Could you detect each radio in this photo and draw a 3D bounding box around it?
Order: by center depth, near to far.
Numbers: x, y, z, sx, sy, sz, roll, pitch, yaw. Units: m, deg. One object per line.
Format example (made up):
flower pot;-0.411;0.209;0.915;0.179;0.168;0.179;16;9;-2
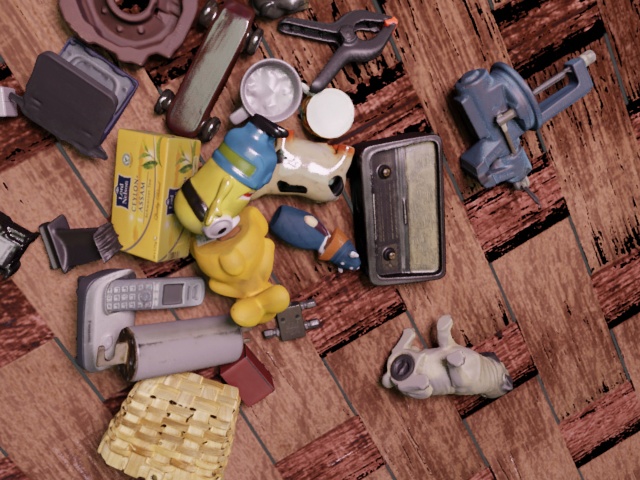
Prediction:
radio;0.121;-0.047;0.841;0.131;0.073;0.229;-8;104;-10

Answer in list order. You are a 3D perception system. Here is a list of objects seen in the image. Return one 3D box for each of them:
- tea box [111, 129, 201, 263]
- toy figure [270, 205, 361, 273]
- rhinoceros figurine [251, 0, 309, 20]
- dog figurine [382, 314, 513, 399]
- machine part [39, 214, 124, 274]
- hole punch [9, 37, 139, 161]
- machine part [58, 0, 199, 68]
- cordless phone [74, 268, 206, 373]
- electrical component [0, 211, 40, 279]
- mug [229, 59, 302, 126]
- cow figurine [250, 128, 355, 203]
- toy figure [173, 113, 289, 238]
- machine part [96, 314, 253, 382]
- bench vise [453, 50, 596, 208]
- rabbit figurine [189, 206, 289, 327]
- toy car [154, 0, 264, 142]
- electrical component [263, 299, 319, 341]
tea box;-0.230;-0.063;0.748;0.098;0.068;0.169;13;103;27
toy figure;-0.001;-0.002;0.833;0.154;0.064;0.058;28;76;-16
rhinoceros figurine;-0.060;-0.400;0.728;0.112;0.073;0.190;-1;105;0
dog figurine;0.221;0.237;0.925;0.172;0.121;0.190;-25;130;30
machine part;-0.339;0.005;0.751;0.139;0.039;0.084;-1;100;27
hole punch;-0.321;-0.194;0.722;0.142;0.092;0.116;33;125;-19
machine part;-0.248;-0.320;0.713;0.179;0.056;0.179;-3;103;-12
cordless phone;-0.267;0.114;0.805;0.184;0.089;0.146;0;103;-27
electrical component;-0.468;-0.005;0.746;0.119;0.048;0.074;29;95;-16
mug;-0.079;-0.197;0.748;0.109;0.107;0.080;-43;106;5
cow figurine;-0.056;-0.100;0.791;0.195;0.085;0.127;11;94;-14
toy figure;-0.117;-0.083;0.701;0.180;0.089;0.082;-55;151;10
machine part;-0.202;0.155;0.786;0.243;0.079;0.079;-2;106;-42
bench vise;0.321;-0.192;0.824;0.241;0.129;0.223;-34;106;5
rabbit figurine;-0.101;0.059;0.795;0.122;0.163;0.173;-27;126;-14
toy car;-0.154;-0.236;0.752;0.089;0.053;0.202;28;100;-6
electrical component;-0.049;0.130;0.875;0.094;0.021;0.063;-13;105;-7
